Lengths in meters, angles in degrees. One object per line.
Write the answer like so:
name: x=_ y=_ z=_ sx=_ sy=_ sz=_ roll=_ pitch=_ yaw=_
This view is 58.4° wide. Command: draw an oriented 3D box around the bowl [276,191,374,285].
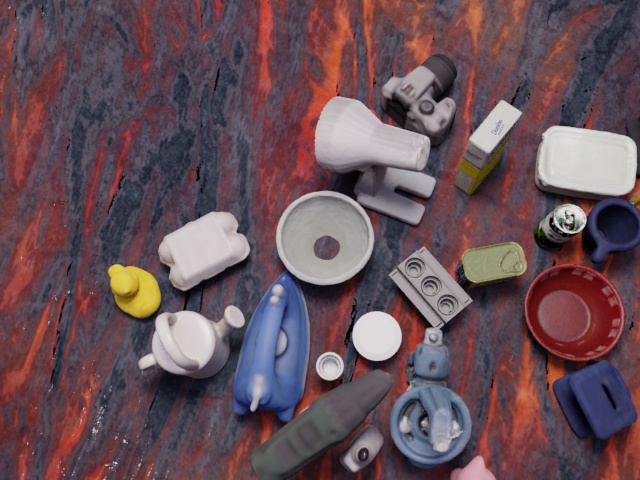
bowl: x=0.009 y=0.004 z=0.999 sx=0.167 sy=0.075 sz=0.167 roll=-1 pitch=74 yaw=3

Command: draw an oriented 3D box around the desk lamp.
desk lamp: x=0.099 y=-0.135 z=0.961 sx=0.203 sy=0.213 sz=0.118 roll=22 pitch=77 yaw=9

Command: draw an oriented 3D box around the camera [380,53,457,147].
camera: x=0.202 y=-0.272 z=1.053 sx=0.143 sy=0.101 sz=0.137 roll=42 pitch=80 yaw=13

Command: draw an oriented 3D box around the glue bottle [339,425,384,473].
glue bottle: x=0.063 y=0.317 z=0.858 sx=0.037 sy=0.173 sz=0.078 roll=43 pitch=81 yaw=13

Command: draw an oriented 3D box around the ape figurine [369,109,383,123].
ape figurine: x=0.084 y=-0.208 z=1.045 sx=0.077 sy=0.092 sz=0.076 roll=25 pitch=77 yaw=9

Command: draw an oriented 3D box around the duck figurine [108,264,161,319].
duck figurine: x=-0.326 y=0.085 z=0.986 sx=0.077 sy=0.086 sz=0.104 roll=-38 pitch=76 yaw=-7

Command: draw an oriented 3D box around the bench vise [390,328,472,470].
bench vise: x=0.156 y=0.238 z=0.851 sx=0.121 sy=0.220 sz=0.207 roll=-13 pitch=74 yaw=-1

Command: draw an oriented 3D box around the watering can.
watering can: x=-0.205 y=0.158 z=0.904 sx=0.101 sy=0.194 sz=0.173 roll=40 pitch=80 yaw=13

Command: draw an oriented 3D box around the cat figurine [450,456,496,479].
cat figurine: x=0.221 y=0.390 z=0.859 sx=0.067 sy=0.118 sz=0.128 roll=34 pitch=79 yaw=11

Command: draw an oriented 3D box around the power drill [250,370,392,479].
power drill: x=0.006 y=0.273 z=0.854 sx=0.230 sy=0.208 sz=0.075 roll=-37 pitch=76 yaw=-7

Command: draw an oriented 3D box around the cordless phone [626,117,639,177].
cordless phone: x=0.604 y=-0.189 z=0.967 sx=0.094 sy=0.185 sz=0.147 roll=-2 pitch=74 yaw=3

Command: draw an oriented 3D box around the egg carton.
egg carton: x=-0.204 y=0.017 z=1.008 sx=0.150 sy=0.069 sz=0.107 roll=-29 pitch=75 yaw=-5

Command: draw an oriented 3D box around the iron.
iron: x=-0.077 y=0.158 z=0.925 sx=0.118 sy=0.141 sz=0.258 roll=7 pitch=75 yaw=5

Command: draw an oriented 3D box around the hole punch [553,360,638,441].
hole punch: x=0.439 y=0.248 z=0.902 sx=0.101 sy=0.091 sz=0.108 roll=-22 pitch=74 yaw=-3

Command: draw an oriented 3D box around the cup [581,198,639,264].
cup: x=0.478 y=-0.003 z=0.968 sx=0.091 sy=0.095 sz=0.118 roll=30 pitch=78 yaw=10
